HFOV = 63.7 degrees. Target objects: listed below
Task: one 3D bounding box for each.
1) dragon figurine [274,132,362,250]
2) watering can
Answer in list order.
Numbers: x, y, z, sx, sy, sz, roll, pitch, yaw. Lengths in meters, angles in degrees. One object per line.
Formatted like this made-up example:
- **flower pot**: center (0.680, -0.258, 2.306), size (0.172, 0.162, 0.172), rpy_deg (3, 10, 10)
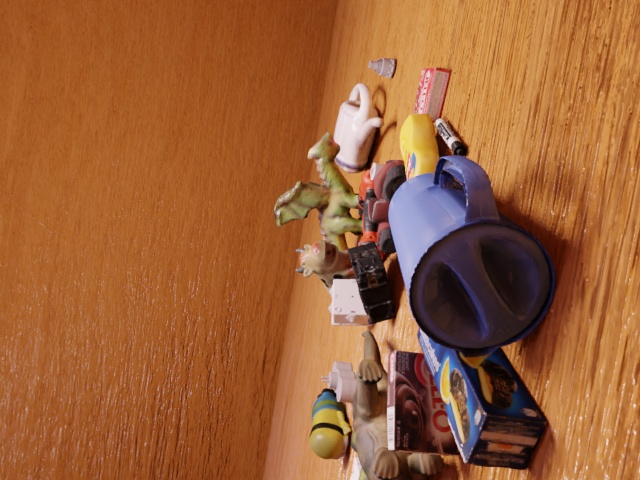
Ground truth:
- **dragon figurine**: center (0.004, -0.065, 1.288), size (0.124, 0.242, 0.403), rpy_deg (-109, 30, -64)
- **watering can**: center (0.097, -0.271, 1.312), size (0.355, 0.104, 0.220), rpy_deg (-98, 17, -60)
